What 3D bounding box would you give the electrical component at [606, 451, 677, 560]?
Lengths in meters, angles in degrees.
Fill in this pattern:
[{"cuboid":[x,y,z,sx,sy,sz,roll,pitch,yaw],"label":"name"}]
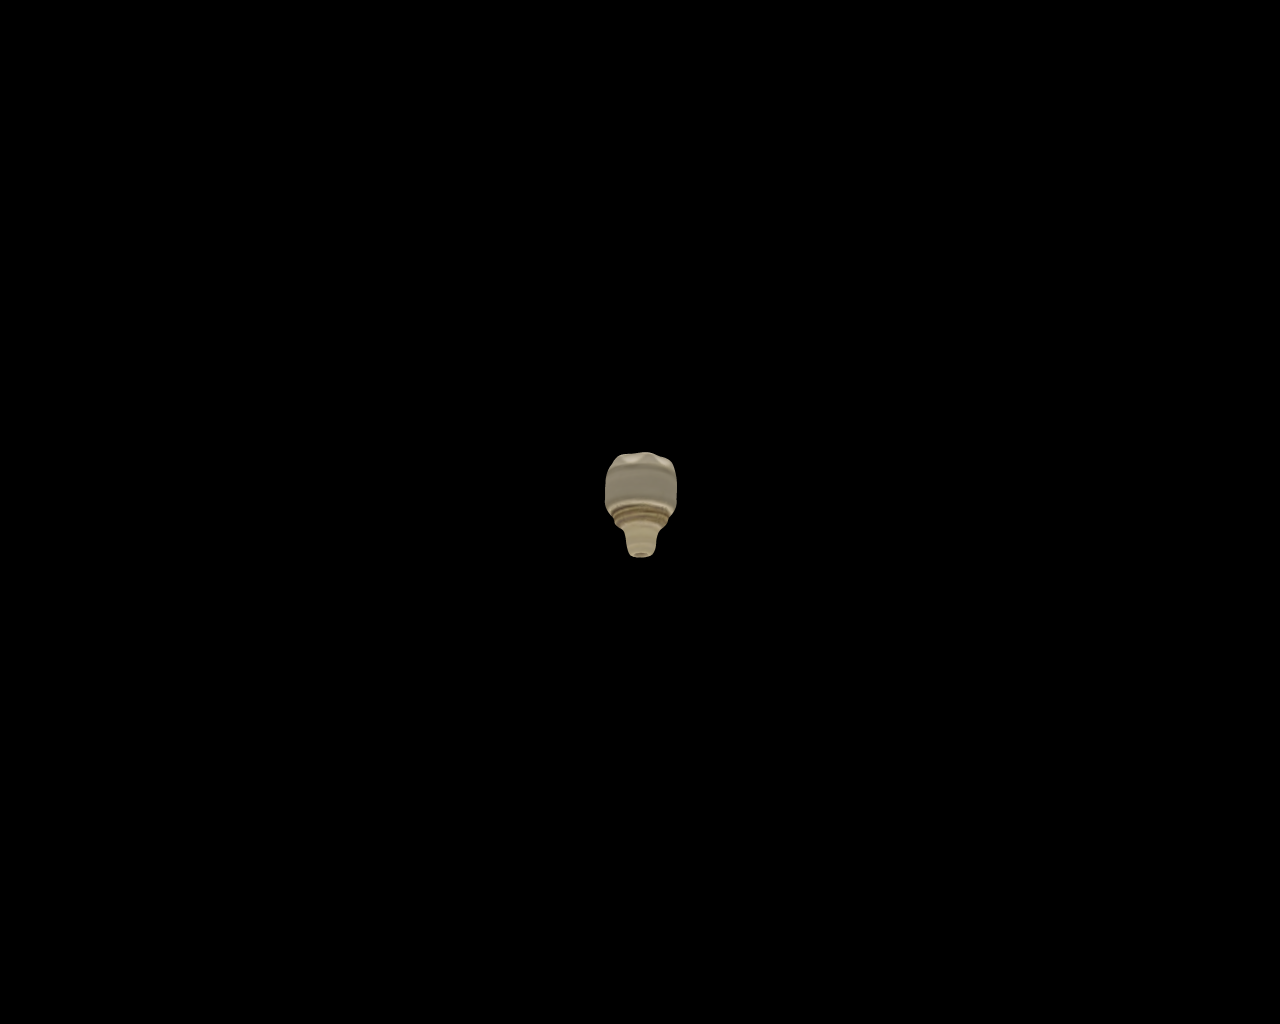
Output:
[{"cuboid":[0.001,-0.003,0.650,0.043,0.062,0.043,0,-18,0],"label":"electrical component"}]
